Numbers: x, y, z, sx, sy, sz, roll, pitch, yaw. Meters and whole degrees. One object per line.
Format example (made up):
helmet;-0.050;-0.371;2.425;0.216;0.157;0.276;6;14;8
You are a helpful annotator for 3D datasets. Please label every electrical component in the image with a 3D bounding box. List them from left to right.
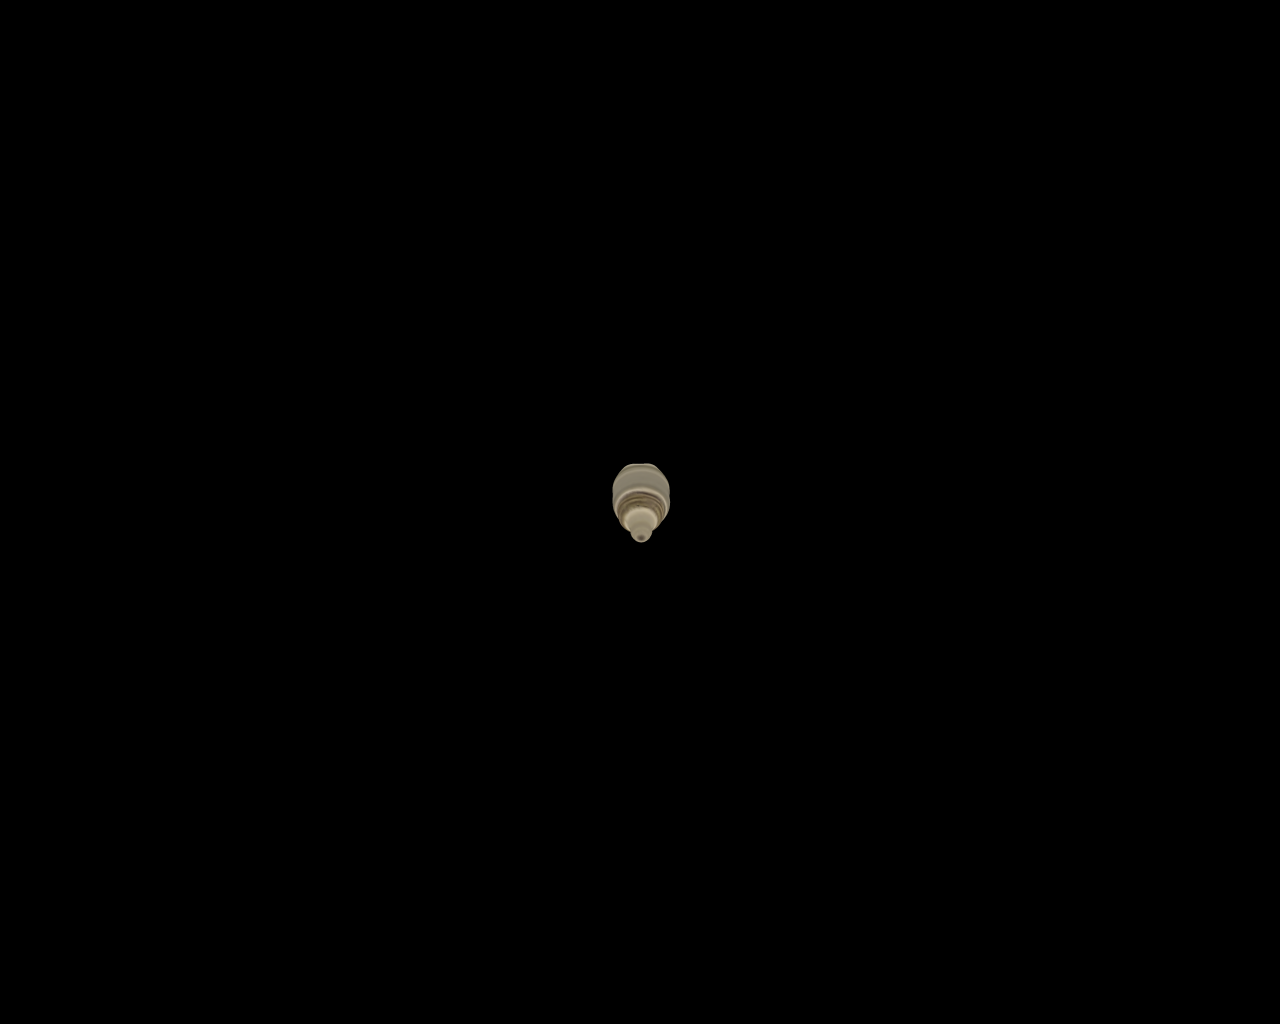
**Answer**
electrical component;0.001;-0.003;0.650;0.035;0.035;0.061;0;36;0
